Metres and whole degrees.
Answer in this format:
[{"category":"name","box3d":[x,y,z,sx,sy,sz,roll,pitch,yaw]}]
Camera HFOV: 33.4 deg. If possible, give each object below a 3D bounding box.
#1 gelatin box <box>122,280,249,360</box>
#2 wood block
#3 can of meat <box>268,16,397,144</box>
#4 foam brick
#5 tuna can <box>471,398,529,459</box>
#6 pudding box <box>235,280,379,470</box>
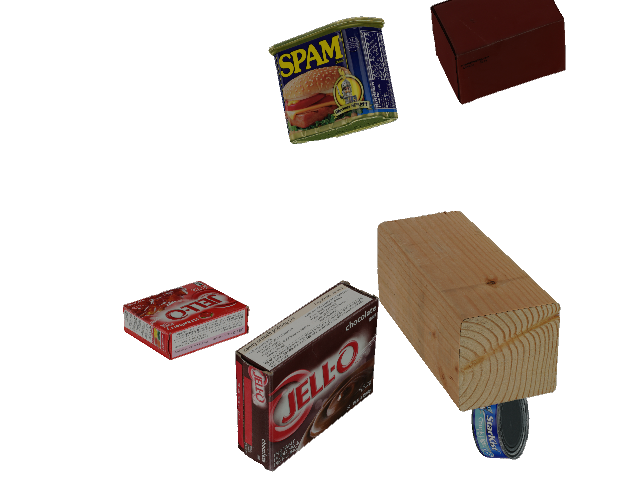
[{"category":"gelatin box","box3d":[-0.120,0.069,0.953,0.089,0.030,0.073,-17,29,-39]},{"category":"wood block","box3d":[0.127,0.056,0.971,0.090,0.090,0.206,-9,26,-13]},{"category":"can of meat","box3d":[0.011,-0.132,0.897,0.102,0.084,0.057,-12,-1,40]},{"category":"foam brick","box3d":[0.121,-0.138,0.728,0.078,0.051,0.053,-18,-35,0]},{"category":"tuna can","box3d":[0.197,0.195,1.167,0.034,0.086,0.086,-4,-2,32]},{"category":"pudding box","box3d":[-0.009,0.092,0.740,0.039,0.090,0.113,27,42,31]}]
